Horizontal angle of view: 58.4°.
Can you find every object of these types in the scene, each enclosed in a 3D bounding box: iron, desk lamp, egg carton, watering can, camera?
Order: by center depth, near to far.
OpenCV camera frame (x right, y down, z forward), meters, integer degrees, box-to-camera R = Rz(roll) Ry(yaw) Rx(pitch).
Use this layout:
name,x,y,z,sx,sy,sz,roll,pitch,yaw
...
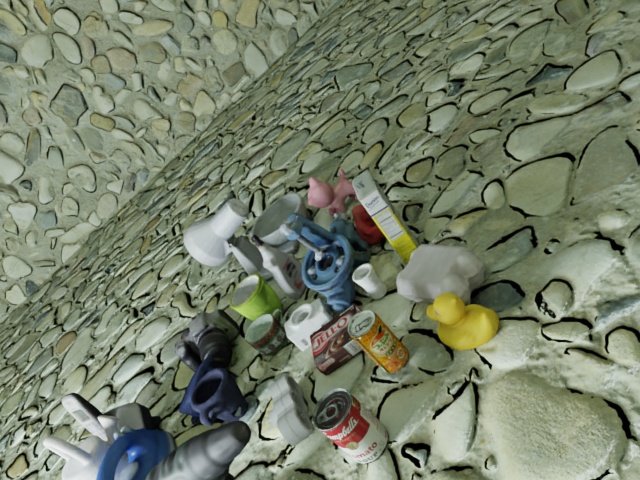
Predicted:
name,x,y,z,sx,sy,sz,roll,pitch,yaw
egg carton,0.203,0.061,0.973,0.149,0.069,0.107,3,51,53
iron,-0.354,0.434,1.070,0.118,0.142,0.258,-33,29,15
watering can,-0.461,0.437,1.145,0.100,0.194,0.173,-26,31,27
camera,-0.254,0.234,1.273,0.143,0.101,0.136,-41,28,2
desk lamp,-0.197,0.005,1.407,0.203,0.214,0.118,-28,31,25

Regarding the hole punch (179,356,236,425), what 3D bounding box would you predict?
name,x,y,z,sx,sy,sz,roll,pitch,yaw
hole punch,-0.244,0.305,1.169,0.100,0.091,0.109,-20,34,35

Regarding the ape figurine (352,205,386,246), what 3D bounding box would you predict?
name,x,y,z,sx,sy,sz,roll,pitch,yaw
ape figurine,0.102,-0.037,1.218,0.076,0.092,0.078,-29,30,22

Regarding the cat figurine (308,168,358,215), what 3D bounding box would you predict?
name,x,y,z,sx,sy,sz,roll,pitch,yaw
cat figurine,0.025,-0.118,1.404,0.128,0.118,0.067,-45,28,-7

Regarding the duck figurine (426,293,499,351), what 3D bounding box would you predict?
name,x,y,z,sx,sy,sz,roll,pitch,yaw
duck figurine,0.211,0.115,0.869,0.104,0.086,0.077,-12,40,43

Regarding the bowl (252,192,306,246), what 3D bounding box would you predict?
name,x,y,z,sx,sy,sz,roll,pitch,yaw
bowl,-0.093,-0.041,1.490,0.167,0.075,0.167,-31,30,20

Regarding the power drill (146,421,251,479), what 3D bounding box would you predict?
name,x,y,z,sx,sy,sz,roll,pitch,yaw
power drill,-0.135,0.355,0.832,0.229,0.209,0.075,-30,30,21

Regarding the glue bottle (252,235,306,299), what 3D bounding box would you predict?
name,x,y,z,sx,sy,sz,roll,pitch,yaw
glue bottle,-0.092,0.050,1.252,0.037,0.173,0.078,-20,35,35

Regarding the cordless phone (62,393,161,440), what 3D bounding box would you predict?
name,x,y,z,sx,sy,sz,roll,pitch,yaw
cordless phone,-0.450,0.381,1.219,0.147,0.185,0.094,-27,31,26

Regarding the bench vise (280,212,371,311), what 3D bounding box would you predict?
name,x,y,z,sx,sy,sz,roll,pitch,yaw
bench vise,0.001,0.010,1.141,0.121,0.220,0.207,-31,29,19

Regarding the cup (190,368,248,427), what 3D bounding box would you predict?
name,x,y,z,sx,sy,sz,roll,pitch,yaw
cup,-0.183,0.312,1.076,0.091,0.095,0.117,-30,30,20
